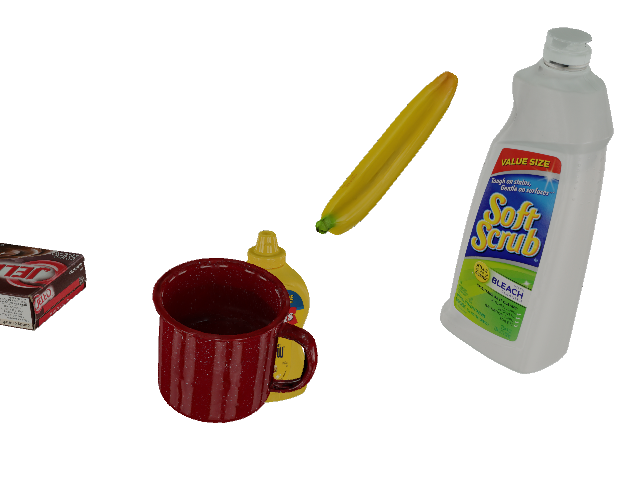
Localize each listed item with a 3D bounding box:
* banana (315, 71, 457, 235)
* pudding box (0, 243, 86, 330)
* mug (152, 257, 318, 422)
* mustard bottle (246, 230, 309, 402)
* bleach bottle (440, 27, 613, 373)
[{"bbox_3d":[0.061,-0.072,0.984,0.037,0.197,0.070,40,-13,-6],"label":"banana"},{"bbox_3d":[-0.276,0.037,0.934,0.114,0.039,0.090,5,23,17],"label":"pudding box"},{"bbox_3d":[-0.059,0.073,0.738,0.117,0.081,0.093,12,33,6],"label":"mug"},{"bbox_3d":[-0.060,0.081,1.163,0.096,0.192,0.058,-3,21,-13],"label":"mustard bottle"},{"bbox_3d":[0.150,-0.031,0.767,0.067,0.251,0.103,-21,39,-35],"label":"bleach bottle"}]
